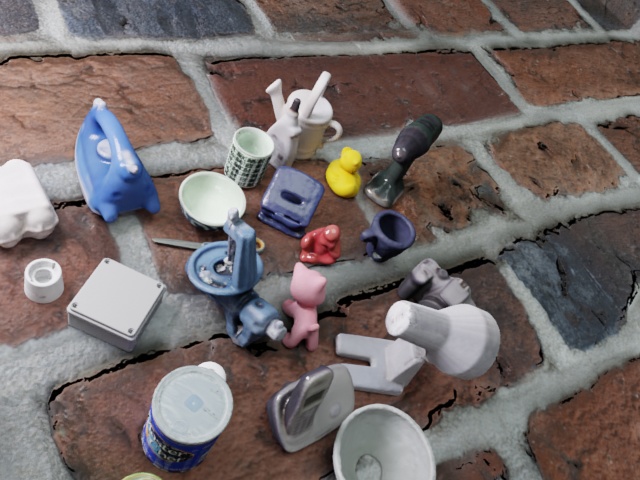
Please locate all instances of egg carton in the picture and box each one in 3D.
[{"bbox_3d":[-0.494,-0.061,0.918,0.107,0.069,0.150,-21,66,-34],"label":"egg carton"}]

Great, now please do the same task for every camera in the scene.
[{"bbox_3d":[0.211,0.119,1.079,0.143,0.100,0.137,45,51,12],"label":"camera"}]

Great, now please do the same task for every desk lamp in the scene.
[{"bbox_3d":[0.155,0.175,0.938,0.204,0.213,0.118,11,52,-17],"label":"desk lamp"}]

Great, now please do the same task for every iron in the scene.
[{"bbox_3d":[-0.367,-0.162,1.003,0.119,0.141,0.258,-16,64,-32],"label":"iron"}]

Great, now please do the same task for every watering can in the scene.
[{"bbox_3d":[-0.032,-0.271,1.200,0.173,0.194,0.101,12,52,-16],"label":"watering can"}]

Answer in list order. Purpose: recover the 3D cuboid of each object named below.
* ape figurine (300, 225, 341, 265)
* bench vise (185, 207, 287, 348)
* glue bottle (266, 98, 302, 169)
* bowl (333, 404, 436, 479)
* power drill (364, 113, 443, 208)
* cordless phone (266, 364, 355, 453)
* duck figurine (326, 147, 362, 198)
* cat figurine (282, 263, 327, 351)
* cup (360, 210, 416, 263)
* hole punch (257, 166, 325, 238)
[{"bbox_3d":[0.010,0.004,1.081,0.077,0.092,0.076,41,50,9],"label":"ape figurine"},{"bbox_3d":[-0.115,0.055,0.903,0.207,0.219,0.122,33,49,2],"label":"bench vise"},{"bbox_3d":[-0.069,-0.219,1.158,0.078,0.173,0.037,44,50,12],"label":"glue bottle"},{"bbox_3d":[0.088,0.344,0.874,0.168,0.074,0.167,12,52,-16],"label":"bowl"},{"bbox_3d":[0.175,-0.168,1.206,0.075,0.208,0.230,36,49,5],"label":"power drill"},{"bbox_3d":[0.004,0.228,0.850,0.148,0.185,0.094,-23,67,-35],"label":"cordless phone"},{"bbox_3d":[0.061,-0.150,1.223,0.078,0.086,0.104,3,54,-22],"label":"duck figurine"},{"bbox_3d":[-0.020,0.108,0.973,0.067,0.117,0.127,6,53,-20],"label":"cat figurine"},{"bbox_3d":[0.119,0.004,1.128,0.118,0.095,0.091,-10,60,-30],"label":"cup"},{"bbox_3d":[-0.055,-0.074,1.111,0.109,0.091,0.101,25,49,-5],"label":"hole punch"}]
